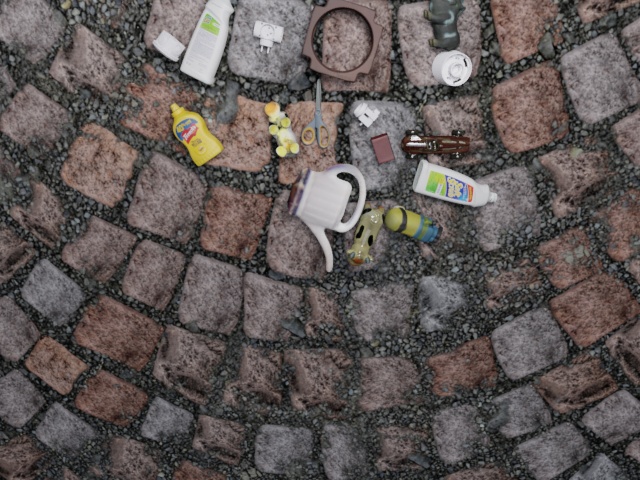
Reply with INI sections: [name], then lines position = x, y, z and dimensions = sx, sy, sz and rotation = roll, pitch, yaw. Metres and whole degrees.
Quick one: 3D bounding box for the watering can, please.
[watering can]
position = 0.005, -0.079, 1.573
dimensions = 0.224, 0.105, 0.343
rotation = 20, 107, -3
